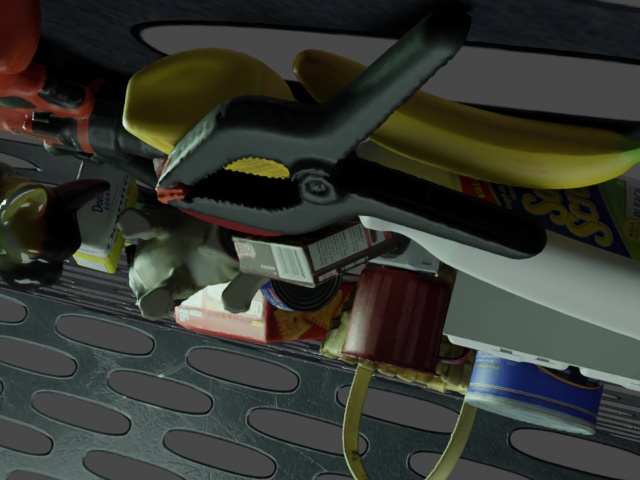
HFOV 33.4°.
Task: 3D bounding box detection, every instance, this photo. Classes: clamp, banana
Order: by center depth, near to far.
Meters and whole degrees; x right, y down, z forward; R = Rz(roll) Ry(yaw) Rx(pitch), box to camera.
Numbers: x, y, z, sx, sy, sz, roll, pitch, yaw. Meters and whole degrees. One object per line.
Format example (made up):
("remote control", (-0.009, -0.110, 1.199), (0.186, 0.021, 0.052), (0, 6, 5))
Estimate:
("clamp", (0.011, -0.035, 0.566), (0.210, 0.036, 0.164), (-9, 136, 30))
("banana", (0.082, -0.062, 0.575), (0.198, 0.037, 0.070), (12, 146, 6))
("clamp", (-0.188, -0.081, 0.852), (0.120, 0.039, 0.171), (12, 168, 10))

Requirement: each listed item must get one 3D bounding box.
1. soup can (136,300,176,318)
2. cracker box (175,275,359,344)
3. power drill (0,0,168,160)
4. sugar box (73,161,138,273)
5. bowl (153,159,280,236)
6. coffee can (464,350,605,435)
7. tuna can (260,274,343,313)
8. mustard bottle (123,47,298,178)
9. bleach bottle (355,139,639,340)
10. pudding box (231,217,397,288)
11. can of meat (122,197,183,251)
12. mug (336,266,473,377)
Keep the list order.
("soup can", (-0.176, 0.039, 1.290), (0.068, 0.102, 0.068), (15, 170, 3))
("cracker box", (-0.031, 0.072, 1.201), (0.213, 0.072, 0.164), (3, -179, -44))
("power drill", (-0.176, -0.101, 0.669), (0.184, 0.057, 0.187), (11, 168, 13))
("sugar box", (-0.205, -0.026, 1.013), (0.048, 0.093, 0.176), (16, 170, -7))
("bowl", (-0.065, -0.043, 0.827), (0.162, 0.055, 0.162), (15, 170, 3))
("coffee can", (0.180, 0.073, 0.842), (0.103, 0.140, 0.103), (15, 170, 3))
("tuna can", (-0.021, 0.029, 1.056), (0.086, 0.086, 0.034), (21, 169, -30))
("mustard bottle", (-0.034, -0.058, 0.685), (0.096, 0.058, 0.191), (-5, 161, 26))
("bleach bottle", (0.119, -0.007, 0.625), (0.251, 0.102, 0.068), (16, 137, 1))
("pudding box", (-0.006, 0.001, 0.878), (0.089, 0.039, 0.114), (-24, -160, -30))
("can of meat", (-0.170, -0.010, 1.151), (0.084, 0.057, 0.102), (9, 169, 15))
("mug", (0.079, 0.073, 0.933), (0.117, 0.081, 0.093), (11, 174, 14))
